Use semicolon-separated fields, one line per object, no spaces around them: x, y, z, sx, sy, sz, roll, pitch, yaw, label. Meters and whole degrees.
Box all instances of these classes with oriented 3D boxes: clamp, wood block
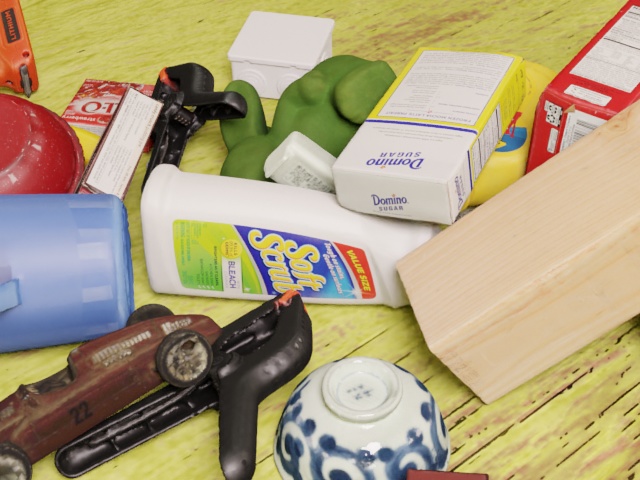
-0.126;-0.101;0.936;0.120;0.039;0.172;-45;29;4;clamp
0.168;0.011;0.735;0.206;0.090;0.091;-35;40;15;wood block
-0.059;0.100;0.728;0.165;0.036;0.209;0;29;42;clamp

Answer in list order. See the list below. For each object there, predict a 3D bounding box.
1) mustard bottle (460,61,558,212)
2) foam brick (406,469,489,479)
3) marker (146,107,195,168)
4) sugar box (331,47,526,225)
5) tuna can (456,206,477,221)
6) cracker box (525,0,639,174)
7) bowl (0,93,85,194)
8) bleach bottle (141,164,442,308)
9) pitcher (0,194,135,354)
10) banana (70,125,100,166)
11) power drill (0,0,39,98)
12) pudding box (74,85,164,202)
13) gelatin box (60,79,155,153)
0.134;-0.080;0.884;0.096;0.058;0.191;18;46;23;mustard bottle
0.075;0.185;0.644;0.051;0.053;0.078;4;42;6;foam brick
-0.128;-0.101;1.000;0.020;0.020;0.121;12;44;15;marker
0.087;-0.084;0.814;0.093;0.048;0.176;10;45;27;sugar box
0.132;-0.051;0.922;0.086;0.034;0.086;-1;42;1;tuna can
0.243;-0.098;0.874;0.072;0.164;0.213;26;49;24;cracker box
-0.287;-0.072;0.913;0.162;0.055;0.162;0;59;0;bowl
-0.005;0.001;0.817;0.251;0.102;0.068;4;35;6;bleach bottle
-0.260;0.030;0.774;0.242;0.145;0.149;-4;56;-7;pitcher
-0.274;-0.080;0.973;0.197;0.037;0.069;-6;62;-3;banana
-0.382;-0.190;1.050;0.187;0.057;0.184;-15;66;-13;power drill
-0.175;-0.059;0.887;0.039;0.090;0.113;24;54;-14;pudding box
-0.193;-0.120;1.015;0.089;0.030;0.073;7;43;10;gelatin box
